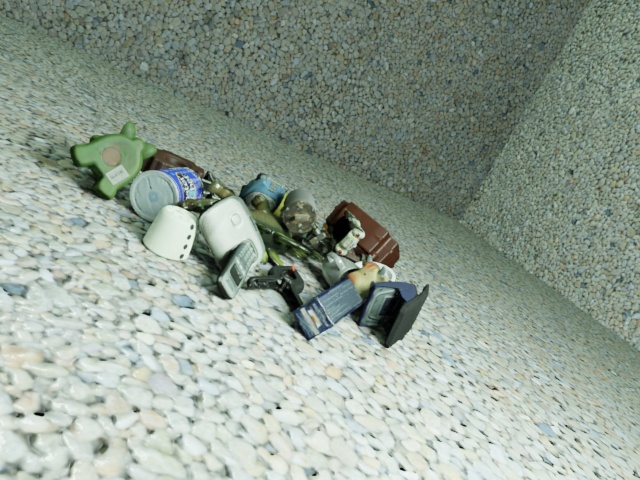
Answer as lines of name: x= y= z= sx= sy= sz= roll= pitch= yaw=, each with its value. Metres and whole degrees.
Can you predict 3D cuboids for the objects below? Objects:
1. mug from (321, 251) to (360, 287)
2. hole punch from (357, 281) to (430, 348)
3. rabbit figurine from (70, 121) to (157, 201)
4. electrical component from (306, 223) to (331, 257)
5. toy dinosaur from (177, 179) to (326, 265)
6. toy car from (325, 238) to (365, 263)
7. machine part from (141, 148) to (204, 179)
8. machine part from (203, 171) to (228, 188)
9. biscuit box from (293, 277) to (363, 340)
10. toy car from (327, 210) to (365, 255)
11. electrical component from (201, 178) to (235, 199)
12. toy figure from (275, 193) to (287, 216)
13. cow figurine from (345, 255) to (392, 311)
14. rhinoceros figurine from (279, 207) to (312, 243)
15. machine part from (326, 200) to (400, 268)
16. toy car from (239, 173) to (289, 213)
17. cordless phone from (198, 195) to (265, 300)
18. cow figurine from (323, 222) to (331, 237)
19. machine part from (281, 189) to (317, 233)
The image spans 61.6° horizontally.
mug: x=0.041 y=0.072 z=1.214 sx=0.109 sy=0.081 sz=0.107 roll=56 pitch=-11 yaw=-31
hole punch: x=0.149 y=0.142 z=1.096 sx=0.092 sy=0.142 sz=0.116 roll=31 pitch=25 yaw=29
rabbit figurine: x=-0.428 y=-0.173 z=1.103 sx=0.121 sy=0.159 sz=0.170 roll=50 pitch=-18 yaw=-21
electrical component: x=-0.002 y=-0.003 z=1.263 sx=0.078 sy=0.045 sz=0.102 roll=45 pitch=8 yaw=-1
toy dinosaur: x=-0.124 y=-0.015 z=1.205 sx=0.199 sy=0.105 sz=0.471 roll=46 pitch=17 yaw=33
toy car: x=0.048 y=0.024 z=1.395 sx=0.089 sy=0.053 sz=0.202 roll=28 pitch=-3 yaw=-22
machine part: x=-0.387 y=-0.187 z=1.408 sx=0.179 sy=0.056 sz=0.179 roll=25 pitch=13 yaw=-6
machine part: x=-0.285 y=-0.144 z=1.443 sx=0.084 sy=0.039 sz=0.139 roll=51 pitch=10 yaw=-15
biscuit box: x=0.021 y=0.125 z=1.010 sx=0.063 sy=0.059 sz=0.202 roll=58 pitch=20 yaw=6
toy car: x=0.061 y=-0.016 z=1.254 sx=0.056 sy=0.073 sz=0.202 roll=44 pitch=10 yaw=-12
electrical component: x=-0.260 y=-0.096 z=1.318 sx=0.115 sy=0.058 sz=0.134 roll=18 pitch=17 yaw=-26
toy figure: x=-0.099 y=-0.093 z=1.556 sx=0.180 sy=0.082 sz=0.089 roll=36 pitch=14 yaw=23
cow figurine: x=0.132 y=0.112 z=1.163 sx=0.195 sy=0.127 sz=0.086 roll=20 pitch=13 yaw=-35
rhinoceros figurine: x=-0.069 y=-0.030 z=1.421 sx=0.112 sy=0.073 sz=0.190 roll=41 pitch=16 yaw=15
machine part: x=0.115 y=0.000 z=1.450 sx=0.202 sy=0.087 sz=0.200 roll=42 pitch=-8 yaw=20
toy car: x=-0.155 y=-0.098 z=1.406 sx=0.109 sy=0.162 sz=0.103 roll=30 pitch=57 yaw=-21
cordless phone: x=-0.172 y=0.015 z=0.965 sx=0.184 sy=0.089 sz=0.146 roll=-79 pitch=149 yaw=-64
cow figurine: x=0.085 y=-0.008 z=1.616 sx=0.167 sy=0.068 sz=0.098 roll=32 pitch=9 yaw=3
machine part: x=-0.048 y=-0.069 z=1.239 sx=0.079 sy=0.079 sz=0.243 roll=26 pitch=12 yaw=-8
